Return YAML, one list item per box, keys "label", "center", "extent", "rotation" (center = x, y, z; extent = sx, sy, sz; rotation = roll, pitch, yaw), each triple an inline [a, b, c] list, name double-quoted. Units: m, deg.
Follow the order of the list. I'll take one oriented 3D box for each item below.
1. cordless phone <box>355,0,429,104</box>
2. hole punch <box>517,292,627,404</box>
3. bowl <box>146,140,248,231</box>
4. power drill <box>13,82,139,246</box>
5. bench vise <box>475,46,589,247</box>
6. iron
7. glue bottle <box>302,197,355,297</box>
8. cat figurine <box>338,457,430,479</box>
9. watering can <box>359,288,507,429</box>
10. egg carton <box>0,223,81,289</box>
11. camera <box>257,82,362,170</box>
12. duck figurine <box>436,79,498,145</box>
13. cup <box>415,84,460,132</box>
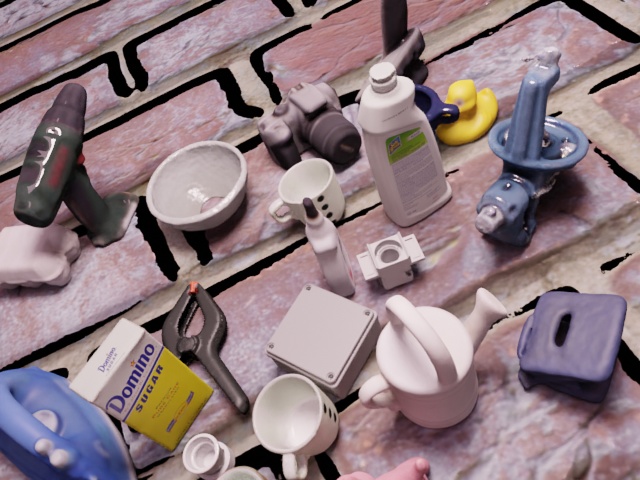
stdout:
- label: "cordless phone"
  center: [0.104, -0.311, 0.911]
  extent: [0.093, 0.185, 0.148]
  rotation: [15, 62, 27]
- label: "hole punch"
  center: [0.271, 0.110, 0.623]
  extent: [0.100, 0.091, 0.109]
  rotation: [14, 62, 26]
- label: "bowl"
  center: [-0.184, -0.074, 0.908]
  extent: [0.167, 0.075, 0.167]
  rotation: [-9, 54, 12]
- label: "power drill"
  center: [-0.378, -0.098, 0.904]
  extent: [0.075, 0.209, 0.229]
  rotation: [1, 57, 19]
- label: "bench vise"
  center: [0.260, -0.104, 0.695]
  extent: [0.121, 0.220, 0.207]
  rotation: [7, 59, 23]
- label: "iron"
  center: [-0.336, 0.237, 0.699]
  extent: [0.257, 0.142, 0.119]
  rotation: [22, 66, 29]
- label: "glue bottle"
  center: [0.007, 0.003, 0.732]
  extent: [0.037, 0.173, 0.078]
  rotation: [-20, 53, 4]
- label: "cat figurine"
  center: [0.056, 0.257, 0.573]
  extent: [0.128, 0.118, 0.067]
  rotation: [-28, 52, -2]
- label: "watering can"
  center: [0.116, 0.115, 0.604]
  extent: [0.100, 0.194, 0.173]
  rotation: [27, 68, 31]
- label: "egg carton"
  center: [-0.468, 0.028, 0.933]
  extent: [0.150, 0.069, 0.107]
  rotation: [-6, 55, 14]
- label: "camera"
  center: [-0.010, -0.175, 0.907]
  extent: [0.143, 0.101, 0.136]
  rotation: [-36, 53, -8]
- label: "duck figurine"
  center: [0.219, -0.204, 0.862]
  extent: [0.104, 0.086, 0.077]
  rotation: [-35, 53, -7]
- label: "cup"
  center: [0.151, -0.169, 0.854]
  extent: [0.117, 0.095, 0.092]
  rotation: [5, 58, 21]
